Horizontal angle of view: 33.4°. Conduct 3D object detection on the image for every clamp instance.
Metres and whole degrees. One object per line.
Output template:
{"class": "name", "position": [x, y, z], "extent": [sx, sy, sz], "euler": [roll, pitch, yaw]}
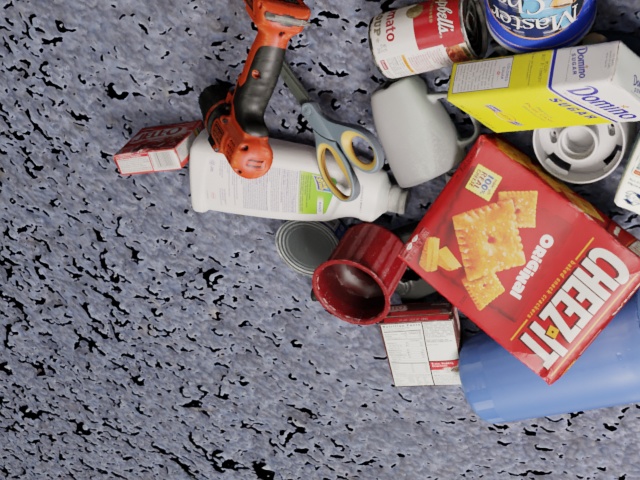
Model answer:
{"class": "clamp", "position": [0.102, 0.053, 1.267], "extent": [0.164, 0.036, 0.210], "euler": [34, 132, -6]}

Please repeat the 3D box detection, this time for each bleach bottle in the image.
{"class": "bleach bottle", "position": [-0.022, -0.061, 1.226], "extent": [0.251, 0.068, 0.102], "euler": [12, 128, 13]}

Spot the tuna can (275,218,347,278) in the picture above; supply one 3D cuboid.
{"class": "tuna can", "position": [-0.008, 0.002, 1.281], "extent": [0.086, 0.033, 0.086], "euler": [12, 127, 16]}

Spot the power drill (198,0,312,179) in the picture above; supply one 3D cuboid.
{"class": "power drill", "position": [-0.075, -0.180, 1.126], "extent": [0.057, 0.184, 0.188], "euler": [4, 119, -26]}

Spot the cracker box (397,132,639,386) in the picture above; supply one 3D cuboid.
{"class": "cracker box", "position": [0.208, 0.017, 1.094], "extent": [0.214, 0.072, 0.164], "euler": [41, 114, 17]}

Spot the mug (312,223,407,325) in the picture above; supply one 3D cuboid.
{"class": "mug", "position": [0.045, 0.042, 1.205], "extent": [0.093, 0.081, 0.117], "euler": [29, 136, 4]}

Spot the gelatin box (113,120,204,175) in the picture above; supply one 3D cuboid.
{"class": "gelatin box", "position": [-0.188, -0.109, 1.256], "extent": [0.089, 0.073, 0.030], "euler": [-4, 121, 27]}

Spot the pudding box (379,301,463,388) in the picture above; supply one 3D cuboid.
{"class": "pudding box", "position": [0.123, 0.125, 1.271], "extent": [0.090, 0.039, 0.113], "euler": [-3, 127, 15]}

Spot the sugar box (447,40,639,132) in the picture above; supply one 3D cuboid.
{"class": "sugar box", "position": [0.216, -0.138, 0.987], "extent": [0.177, 0.048, 0.093], "euler": [3, 166, 45]}

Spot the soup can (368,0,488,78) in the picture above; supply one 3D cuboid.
{"class": "soup can", "position": [0.107, -0.203, 1.062], "extent": [0.102, 0.068, 0.068], "euler": [-9, 119, 29]}

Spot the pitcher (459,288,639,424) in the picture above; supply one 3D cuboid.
{"class": "pitcher", "position": [0.277, 0.121, 1.192], "extent": [0.243, 0.149, 0.145], "euler": [-21, 128, 37]}

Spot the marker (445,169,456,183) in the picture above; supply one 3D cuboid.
{"class": "marker", "position": [0.155, -0.023, 1.201], "extent": [0.020, 0.020, 0.121], "euler": [4, 125, 21]}

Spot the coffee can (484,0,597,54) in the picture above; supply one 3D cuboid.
{"class": "coffee can", "position": [0.191, -0.242, 0.937], "extent": [0.103, 0.102, 0.140], "euler": [9, 159, 18]}

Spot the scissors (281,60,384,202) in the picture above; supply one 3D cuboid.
{"class": "scissors", "position": [0.007, -0.139, 1.141], "extent": [0.096, 0.016, 0.202], "euler": [-19, 94, 43]}
